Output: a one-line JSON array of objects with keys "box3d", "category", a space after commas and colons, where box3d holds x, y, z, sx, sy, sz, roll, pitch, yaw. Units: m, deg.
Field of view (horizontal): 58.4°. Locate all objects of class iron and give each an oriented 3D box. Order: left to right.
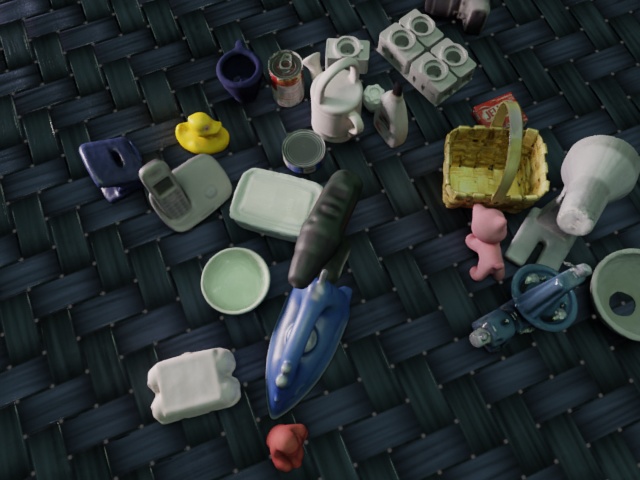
[{"box3d": [-0.032, 0.171, 0.953, 0.118, 0.141, 0.258, 20, 72, 7], "category": "iron"}]

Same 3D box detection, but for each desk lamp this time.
[{"box3d": [0.440, -0.053, 0.994, 0.117, 0.213, 0.203, 31, 73, 11], "category": "desk lamp"}]

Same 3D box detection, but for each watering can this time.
[{"box3d": [0.026, -0.279, 1.087, 0.172, 0.194, 0.101, 33, 74, 11], "category": "watering can"}]

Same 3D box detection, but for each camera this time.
[{"box3d": [0.299, -0.533, 1.227, 0.136, 0.101, 0.143, 8, 70, 3], "category": "camera"}]

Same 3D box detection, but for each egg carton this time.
[{"box3d": [-0.212, 0.243, 0.966, 0.150, 0.069, 0.107, -15, 71, -5], "category": "egg carton"}]

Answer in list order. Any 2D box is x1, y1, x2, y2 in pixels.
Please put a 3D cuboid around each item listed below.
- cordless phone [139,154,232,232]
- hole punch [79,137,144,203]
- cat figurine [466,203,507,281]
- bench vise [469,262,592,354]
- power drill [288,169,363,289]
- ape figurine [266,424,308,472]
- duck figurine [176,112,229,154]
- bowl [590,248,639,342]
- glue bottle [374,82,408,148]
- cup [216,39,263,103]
[{"box3d": [-0.243, -0.106, 1.030, 0.148, 0.185, 0.094, -42, 75, -13], "category": "cordless phone"}, {"box3d": [-0.390, -0.145, 1.094, 0.101, 0.091, 0.108, -30, 73, -10], "category": "hole punch"}, {"box3d": [0.306, 0.000, 1.026, 0.067, 0.118, 0.128, -6, 70, -2], "category": "cat figurine"}, {"box3d": [0.350, 0.116, 0.930, 0.121, 0.220, 0.207, 39, 75, 13], "category": "bench vise"}, {"box3d": [0.009, 0.003, 0.978, 0.075, 0.208, 0.230, 20, 72, 8], "category": "power drill"}, {"box3d": [-0.052, 0.329, 0.923, 0.078, 0.092, 0.076, -43, 75, -14], "category": "ape figurine"}, {"box3d": [-0.235, -0.218, 1.123, 0.104, 0.086, 0.077, 7, 70, 3], "category": "duck figurine"}, {"box3d": [0.549, 0.104, 1.011, 0.167, 0.075, 0.167, 0, 70, 0], "category": "bowl"}, {"box3d": [0.138, -0.246, 1.086, 0.037, 0.173, 0.078, -35, 73, -11], "category": "glue bottle"}, {"box3d": [-0.157, -0.334, 1.160, 0.091, 0.095, 0.118, -4, 70, -1], "category": "cup"}]
